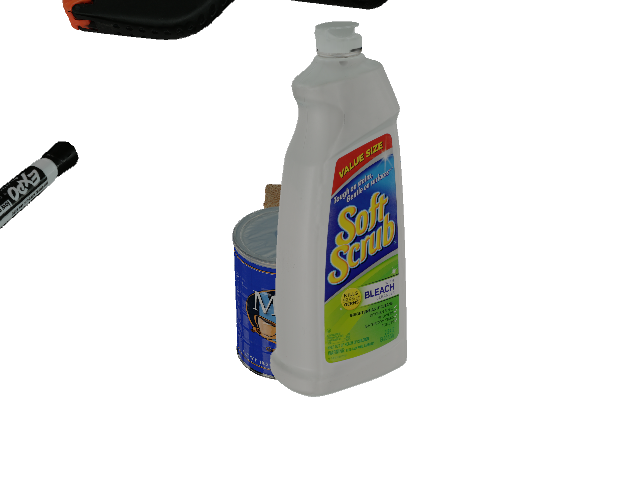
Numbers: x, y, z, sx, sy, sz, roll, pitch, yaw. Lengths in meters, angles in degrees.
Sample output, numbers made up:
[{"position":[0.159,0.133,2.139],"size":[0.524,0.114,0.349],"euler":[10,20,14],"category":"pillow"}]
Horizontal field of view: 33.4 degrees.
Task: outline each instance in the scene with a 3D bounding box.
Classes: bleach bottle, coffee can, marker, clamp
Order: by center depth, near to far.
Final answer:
[{"position":[-0.184,-0.030,0.654],"size":[0.020,0.020,0.121],"euler":[0,30,22],"category":"marker"},{"position":[-0.067,-0.184,0.712],"size":[0.210,0.164,0.036],"euler":[-31,-17,-9],"category":"clamp"},{"position":[0.010,-0.023,0.744],"size":[0.102,0.251,0.068],"euler":[-15,23,-30],"category":"bleach bottle"},{"position":[-0.034,0.051,1.052],"size":[0.103,0.140,0.103],"euler":[1,33,-1],"category":"coffee can"}]

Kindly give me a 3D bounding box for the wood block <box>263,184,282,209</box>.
[{"position":[-0.033,0.039,1.399],"size":[0.090,0.206,0.091],"euler":[3,23,-2],"category":"wood block"}]
